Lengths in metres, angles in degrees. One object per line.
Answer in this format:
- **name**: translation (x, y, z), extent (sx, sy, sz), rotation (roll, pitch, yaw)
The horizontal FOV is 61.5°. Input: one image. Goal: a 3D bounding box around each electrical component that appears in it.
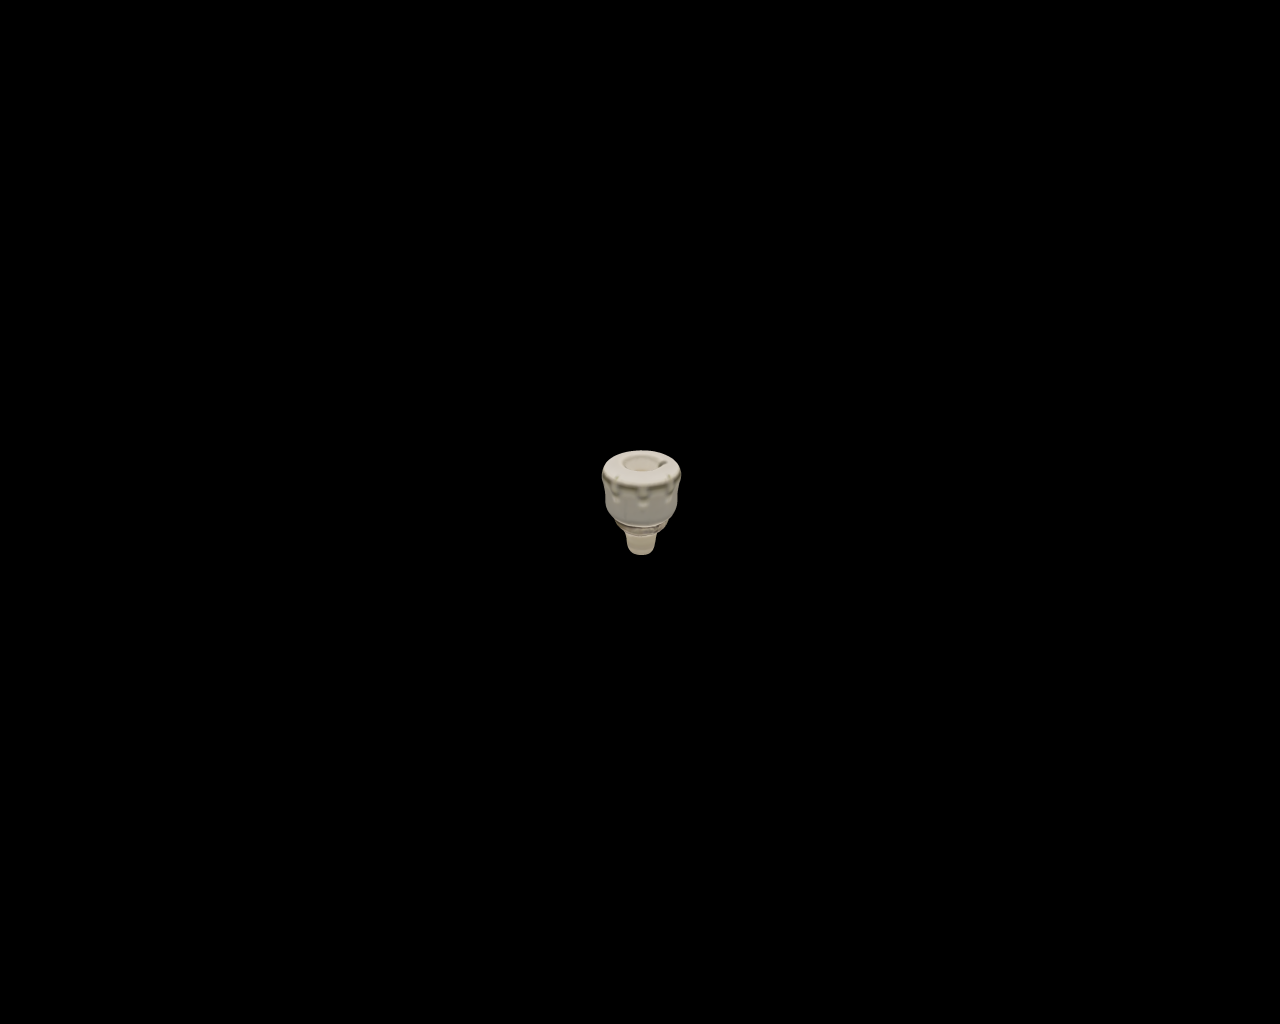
- **electrical component**: translation (0.001, -0.003, 0.650), extent (0.048, 0.062, 0.048), rotation (0, 27, 0)
